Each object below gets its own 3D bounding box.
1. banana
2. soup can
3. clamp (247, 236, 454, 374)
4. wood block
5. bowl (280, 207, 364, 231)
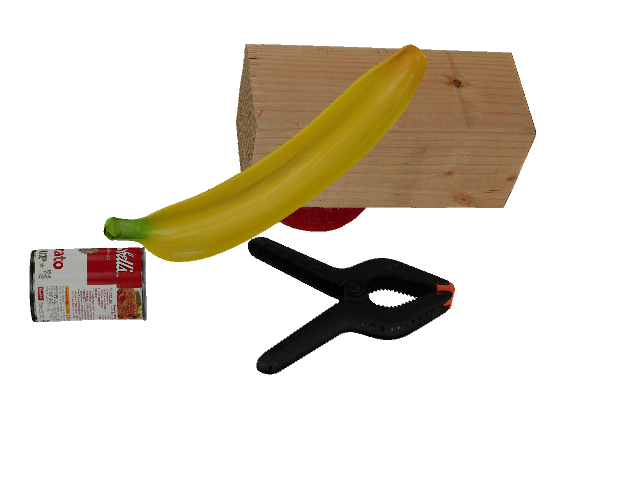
[{"bbox_3d":[-0.022,-0.039,0.597,0.198,0.037,0.069,-32,-15,-2],"label":"banana"},{"bbox_3d":[-0.211,0.041,0.977,0.102,0.068,0.068,-1,0,-10],"label":"soup can"},{"bbox_3d":[0.028,0.066,1.053,0.210,0.164,0.036,3,-41,-2],"label":"clamp"},{"bbox_3d":[0.044,-0.085,0.811,0.206,0.091,0.090,0,-37,-10],"label":"wood block"},{"bbox_3d":[-0.010,-0.055,1.248,0.162,0.055,0.162,6,27,-3],"label":"bowl"}]
